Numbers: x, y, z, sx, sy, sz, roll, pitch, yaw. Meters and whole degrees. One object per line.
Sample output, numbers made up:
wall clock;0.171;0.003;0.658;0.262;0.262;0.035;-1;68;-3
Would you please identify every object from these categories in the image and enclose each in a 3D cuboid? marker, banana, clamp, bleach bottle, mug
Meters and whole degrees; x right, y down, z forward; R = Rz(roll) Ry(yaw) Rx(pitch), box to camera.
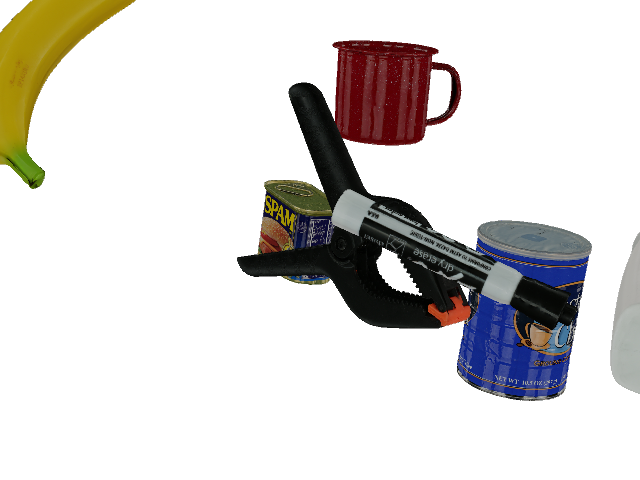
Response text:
marker;0.062;0.009;0.497;0.121;0.020;0.020;26;7;15
banana;-0.160;-0.112;0.641;0.069;0.197;0.037;21;-33;-3
clamp;0.025;-0.010;0.770;0.036;0.165;0.210;-12;33;-45
bleach bottle;0.264;0.034;0.748;0.103;0.068;0.250;10;21;18
mug;0.067;-0.131;0.945;0.117;0.081;0.093;1;16;-8

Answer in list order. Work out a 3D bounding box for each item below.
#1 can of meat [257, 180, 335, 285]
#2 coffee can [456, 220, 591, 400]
can of meat;-0.024;-0.009;1.127;0.057;0.084;0.102;-3;22;-30
coffee can;0.186;0.062;0.984;0.103;0.140;0.103;6;16;-2
